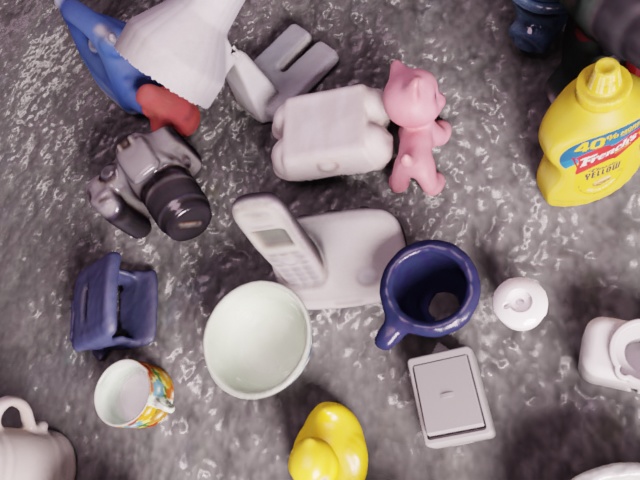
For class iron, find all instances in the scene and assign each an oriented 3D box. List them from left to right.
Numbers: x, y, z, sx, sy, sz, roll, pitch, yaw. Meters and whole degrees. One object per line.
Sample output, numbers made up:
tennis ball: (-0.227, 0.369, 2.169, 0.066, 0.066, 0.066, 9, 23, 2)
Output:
iron: (-0.314, -0.291, 0.824, 0.257, 0.142, 0.119, 38, 85, 28)

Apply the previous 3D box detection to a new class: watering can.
watering can: (-0.361, 0.253, 0.595, 0.100, 0.194, 0.173, -13, 65, 15)

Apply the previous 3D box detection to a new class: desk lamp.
desk lamp: (-0.108, -0.233, 0.685, 0.203, 0.214, 0.117, -46, 61, -2)

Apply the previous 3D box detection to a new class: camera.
camera: (-0.209, -0.058, 0.716, 0.143, 0.101, 0.136, -40, 62, 2)

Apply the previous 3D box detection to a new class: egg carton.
egg carton: (0.013, -0.122, 0.679, 0.150, 0.069, 0.107, -7, 67, 18)

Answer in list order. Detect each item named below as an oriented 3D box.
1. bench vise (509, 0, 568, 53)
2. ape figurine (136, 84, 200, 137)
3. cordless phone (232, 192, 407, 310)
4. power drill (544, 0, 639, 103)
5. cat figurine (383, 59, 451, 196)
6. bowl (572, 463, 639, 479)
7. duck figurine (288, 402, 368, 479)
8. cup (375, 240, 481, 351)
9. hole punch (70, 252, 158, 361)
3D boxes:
bench vise: (0.260, -0.332, 0.586, 0.121, 0.220, 0.207, 19, 77, 26)
ape figurine: (-0.211, -0.178, 0.770, 0.076, 0.092, 0.078, 12, 74, 24)
cordless phone: (0.005, 0.002, 0.566, 0.147, 0.185, 0.094, -11, 66, 16)
power drill: (0.264, -0.183, 0.532, 0.075, 0.209, 0.229, -24, 63, 10)
cat figurine: (0.100, -0.127, 0.621, 0.067, 0.118, 0.128, 2, 70, 21)
bowl: (0.249, 0.259, 0.437, 0.167, 0.075, 0.167, -7, 67, 17)
duck figurine: (0.000, 0.206, 0.543, 0.077, 0.086, 0.104, 0, 69, 20)
cup: (0.104, 0.067, 0.556, 0.091, 0.095, 0.118, 39, 86, 28)
hole punch: (-0.259, 0.080, 0.685, 0.101, 0.091, 0.108, -13, 66, 15)
